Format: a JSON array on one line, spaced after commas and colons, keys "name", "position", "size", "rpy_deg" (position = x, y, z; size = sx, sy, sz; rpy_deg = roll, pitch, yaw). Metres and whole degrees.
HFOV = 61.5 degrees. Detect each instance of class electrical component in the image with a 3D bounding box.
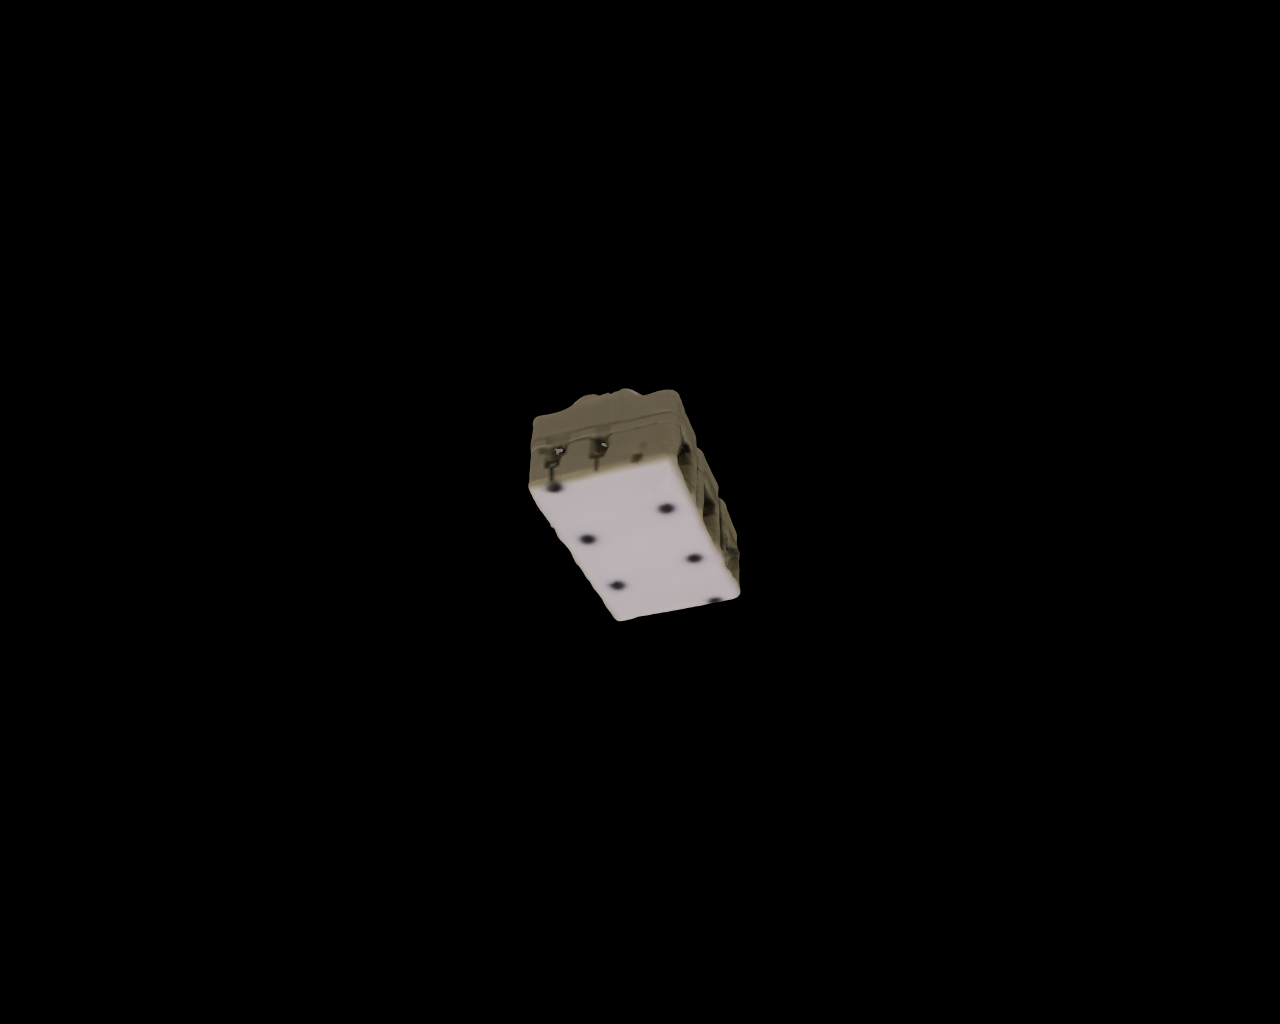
[{"name": "electrical component", "position": [0.001, -0.003, 0.650], "size": [0.089, 0.062, 0.150], "rpy_deg": [-11, -39, 14]}]
